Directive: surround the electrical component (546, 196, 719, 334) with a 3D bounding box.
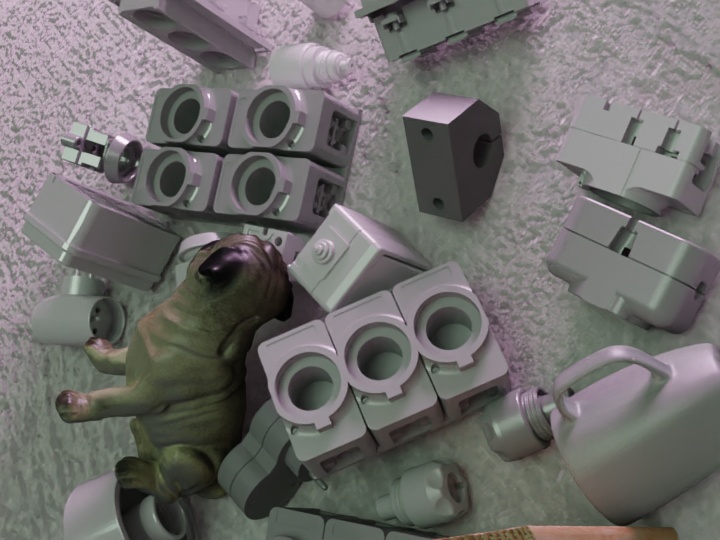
[{"bbox_3d":[0.171,0.000,0.685,0.095,0.054,0.059,29,96,36],"label":"electrical component"}]

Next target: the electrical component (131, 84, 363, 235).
[{"bbox_3d":[-0.100,-0.093,0.890,0.186,0.060,0.105,7,83,36],"label":"electrical component"}]

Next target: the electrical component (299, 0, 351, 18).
[{"bbox_3d":[-0.041,-0.239,0.879,0.040,0.078,0.040,-24,53,35],"label":"electrical component"}]

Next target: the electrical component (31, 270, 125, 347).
[{"bbox_3d":[-0.253,0.029,0.975,0.077,0.044,0.079,-2,77,34],"label":"electrical component"}]

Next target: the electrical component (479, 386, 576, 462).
[{"bbox_3d":[0.114,0.097,0.707,0.062,0.043,0.043,-29,64,24],"label":"electrical component"}]

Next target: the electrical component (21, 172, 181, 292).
[{"bbox_3d":[-0.223,-0.031,0.927,0.078,0.113,0.057,32,95,36],"label":"electrical component"}]

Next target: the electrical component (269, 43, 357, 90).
[{"bbox_3d":[-0.038,-0.165,0.877,0.078,0.040,0.040,5,81,35],"label":"electrical component"}]

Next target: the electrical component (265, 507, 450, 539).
[{"bbox_3d":[0.003,0.220,0.741,0.150,0.062,0.089,2,80,35],"label":"electrical component"}]

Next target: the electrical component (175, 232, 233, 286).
[{"bbox_3d":[-0.119,0.004,0.881,0.078,0.058,0.057,-19,70,33],"label":"electrical component"}]

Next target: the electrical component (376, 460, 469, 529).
[{"bbox_3d":[0.040,0.157,0.742,0.062,0.043,0.043,-23,66,30],"label":"electrical component"}]

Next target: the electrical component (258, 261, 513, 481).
[{"bbox_3d":[0.017,0.067,0.733,0.150,0.061,0.089,-23,63,0],"label":"electrical component"}]

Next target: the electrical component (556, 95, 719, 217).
[{"bbox_3d":[0.180,-0.070,0.698,0.089,0.050,0.055,25,93,36],"label":"electrical component"}]

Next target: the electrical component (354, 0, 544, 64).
[{"bbox_3d":[0.068,-0.201,0.795,0.121,0.079,0.063,-16,99,31],"label":"electrical component"}]

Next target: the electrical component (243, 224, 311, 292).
[{"bbox_3d":[-0.061,-0.009,0.845,0.066,0.055,0.048,12,85,35],"label":"electrical component"}]

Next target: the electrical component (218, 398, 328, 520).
[{"bbox_3d":[-0.042,0.131,0.799,0.074,0.052,0.138,41,102,34],"label":"electrical component"}]

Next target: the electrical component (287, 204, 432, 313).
[{"bbox_3d":[0.000,0.000,0.776,0.061,0.096,0.061,-52,58,12],"label":"electrical component"}]

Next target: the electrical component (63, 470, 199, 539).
[{"bbox_3d":[-0.171,0.202,0.840,0.060,0.108,0.108,-30,63,19],"label":"electrical component"}]

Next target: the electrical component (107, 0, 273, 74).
[{"bbox_3d":[-0.140,-0.221,0.911,0.079,0.121,0.063,2,77,35],"label":"electrical component"}]

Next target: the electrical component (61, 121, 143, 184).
[{"bbox_3d":[-0.234,-0.107,0.988,0.055,0.066,0.048,19,89,17],"label":"electrical component"}]
